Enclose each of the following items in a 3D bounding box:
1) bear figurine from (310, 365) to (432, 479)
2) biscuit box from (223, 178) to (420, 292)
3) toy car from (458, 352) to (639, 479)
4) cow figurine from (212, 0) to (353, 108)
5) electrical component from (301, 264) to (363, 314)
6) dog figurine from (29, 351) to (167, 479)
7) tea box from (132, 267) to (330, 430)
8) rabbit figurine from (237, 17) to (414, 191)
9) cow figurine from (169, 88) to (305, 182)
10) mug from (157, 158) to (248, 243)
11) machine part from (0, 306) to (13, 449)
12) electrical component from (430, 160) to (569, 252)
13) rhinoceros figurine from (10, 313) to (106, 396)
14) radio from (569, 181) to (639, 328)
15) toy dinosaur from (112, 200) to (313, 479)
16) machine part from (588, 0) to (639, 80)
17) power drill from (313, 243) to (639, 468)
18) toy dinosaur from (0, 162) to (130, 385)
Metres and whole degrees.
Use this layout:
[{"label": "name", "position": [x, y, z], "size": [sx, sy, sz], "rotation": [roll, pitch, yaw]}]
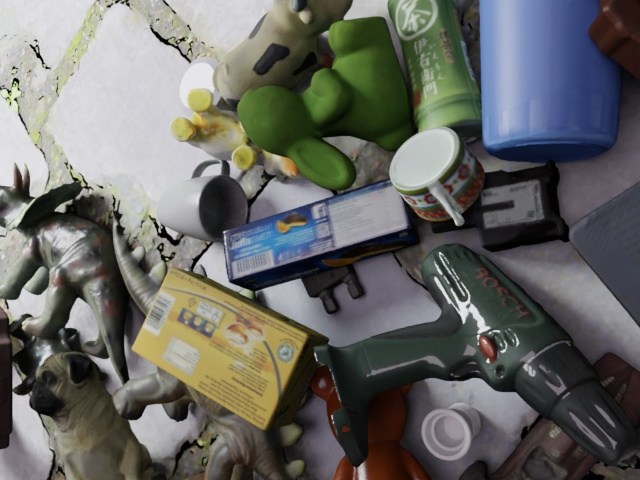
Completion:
[{"label": "bear figurine", "position": [0.048, 0.226, 0.523], "size": [0.131, 0.120, 0.196], "rotation": [99, 163, -45]}, {"label": "biscuit box", "position": [-0.001, -0.002, 0.570], "size": [0.203, 0.062, 0.059], "rotation": [-17, 70, 15]}, {"label": "toy car", "position": [0.202, 0.186, 0.464], "size": [0.089, 0.053, 0.202], "rotation": [42, 105, 30]}, {"label": "cow figurine", "position": [-0.045, -0.227, 0.613], "size": [0.195, 0.127, 0.085], "rotation": [-37, 71, 23]}, {"label": "electrical component", "position": [0.008, 0.033, 0.609], "size": [0.063, 0.021, 0.094], "rotation": [-35, 67, 21]}, {"label": "dog figurine", "position": [-0.279, 0.233, 0.667], "size": [0.190, 0.121, 0.172], "rotation": [67, 151, 11]}, {"label": "tea box", "position": [-0.089, 0.104, 0.537], "size": [0.170, 0.068, 0.098], "rotation": [25, 87, 21]}, {"label": "rabbit figurine", "position": [0.003, -0.130, 0.572], "size": [0.170, 0.121, 0.159], "rotation": [-16, 95, 2]}, {"label": "cow figurine", "position": [-0.086, -0.113, 0.644], "size": [0.167, 0.098, 0.068], "rotation": [24, 89, 0]}, {"label": "mug", "position": [-0.156, -0.051, 0.682], "size": [0.107, 0.080, 0.109], "rotation": [-1, 80, 36]}, {"label": "machine part", "position": [-0.519, 0.203, 0.802], "size": [0.202, 0.087, 0.200], "rotation": [5, 95, 55]}, {"label": "electrical component", "position": [0.169, -0.026, 0.511], "size": [0.119, 0.047, 0.075], "rotation": [-14, 76, 28]}, {"label": "rhinoceros figurine", "position": [-0.397, 0.175, 0.790], "size": [0.191, 0.073, 0.112], "rotation": [26, 98, 29]}, {"label": "radio", "position": [0.328, -0.017, 0.408], "size": [0.229, 0.073, 0.131], "rotation": [-37, 68, 22]}, {"label": "toy dinosaur", "position": [-0.138, 0.140, 0.636], "size": [0.472, 0.105, 0.198], "rotation": [40, 96, 18]}, {"label": "machine part", "position": [0.282, -0.180, 0.373], "size": [0.179, 0.056, 0.179], "rotation": [0, 92, 10]}, {"label": "power drill", "position": [0.107, 0.113, 0.452], "size": [0.207, 0.085, 0.232], "rotation": [-28, 46, 5]}, {"label": "toy dinosaur", "position": [-0.343, 0.033, 0.759], "size": [0.405, 0.131, 0.192], "rotation": [30, 93, 21]}]
